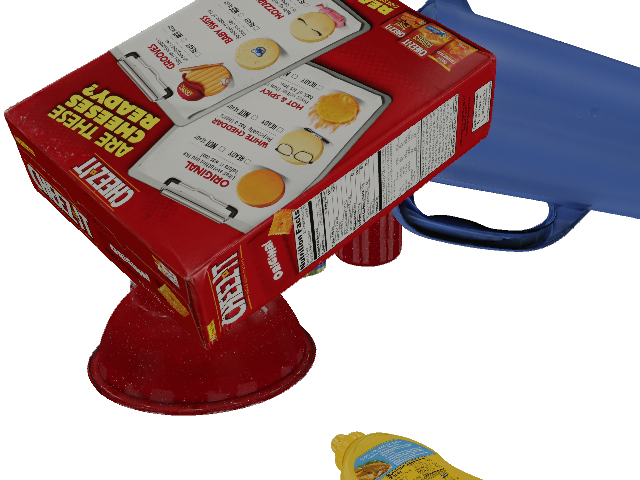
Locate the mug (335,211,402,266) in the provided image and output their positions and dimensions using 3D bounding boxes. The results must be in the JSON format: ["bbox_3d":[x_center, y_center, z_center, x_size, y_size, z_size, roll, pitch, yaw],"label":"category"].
[{"bbox_3d":[0.061,-0.027,1.253,0.093,0.081,0.117,17,33,33],"label":"mug"}]

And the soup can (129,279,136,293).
[{"bbox_3d":[-0.162,0.068,1.086,0.068,0.102,0.068,6,21,-2],"label":"soup can"}]

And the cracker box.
[{"bbox_3d":[-0.035,-0.063,0.590,0.213,0.072,0.164,-37,56,-23],"label":"cracker box"}]

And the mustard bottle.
[{"bbox_3d":[0.074,0.219,0.953,0.096,0.058,0.192,-20,28,-33],"label":"mustard bottle"}]

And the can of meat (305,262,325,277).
[{"bbox_3d":[-0.036,-0.024,0.933,0.057,0.084,0.102,-15,31,-29],"label":"can of meat"}]

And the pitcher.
[{"bbox_3d":[0.169,-0.078,0.806,0.242,0.145,0.149,13,-45,-10],"label":"pitcher"}]

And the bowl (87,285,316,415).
[{"bbox_3d":[-0.084,0.058,0.748,0.162,0.055,0.162,-2,22,0],"label":"bowl"}]
